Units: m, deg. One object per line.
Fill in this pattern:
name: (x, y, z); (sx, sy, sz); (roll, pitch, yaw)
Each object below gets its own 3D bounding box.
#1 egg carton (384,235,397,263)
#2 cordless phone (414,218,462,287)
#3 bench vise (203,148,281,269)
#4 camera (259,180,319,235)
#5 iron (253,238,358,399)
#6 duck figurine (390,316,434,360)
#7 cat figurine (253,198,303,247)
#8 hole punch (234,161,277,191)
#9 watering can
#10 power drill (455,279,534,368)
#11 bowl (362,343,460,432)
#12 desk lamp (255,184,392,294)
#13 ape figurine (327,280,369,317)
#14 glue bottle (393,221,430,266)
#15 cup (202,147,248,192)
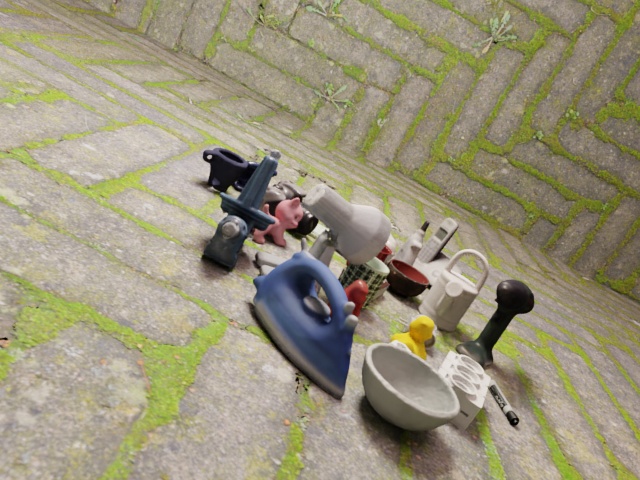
egg carton: (0.150, 0.001, 1.591); (0.107, 0.069, 0.150); (23, 19, -19)
cordless phone: (0.343, 0.040, 1.588); (0.094, 0.185, 0.147); (9, 27, -47)
bench vise: (-0.127, -0.061, 1.089); (0.122, 0.219, 0.207); (22, 19, -21)
camera: (-0.074, -0.080, 1.418); (0.136, 0.101, 0.144); (38, 20, 25)
iron: (-0.002, 0.115, 0.929); (0.119, 0.141, 0.257); (12, 25, -43)
duck figurine: (0.186, 0.188, 1.109); (0.077, 0.086, 0.105); (34, 18, 16)
cat figurine: (-0.091, -0.052, 1.288); (0.128, 0.117, 0.067); (7, 28, -49)
hole punch: (-0.185, -0.180, 1.538); (0.109, 0.091, 0.100); (15, 22, -37)
watering can: (0.322, 0.114, 1.342); (0.101, 0.194, 0.173); (27, 18, -5)
power drill: (0.390, 0.176, 1.254); (0.075, 0.208, 0.230); (39, 20, 29)
bowl: (0.128, 0.241, 0.893); (0.167, 0.074, 0.167); (26, 18, -9)
desk lamp: (0.010, 0.004, 1.133); (0.204, 0.213, 0.117); (20, 20, -27)
ape figurine: (0.060, 0.118, 1.096); (0.078, 0.092, 0.076); (7, 28, -50)
glue bottle: (0.237, 0.025, 1.488); (0.037, 0.173, 0.078); (24, 18, -15)
cup: (-0.247, -0.170, 1.410); (0.118, 0.095, 0.091); (12, 24, -42)
